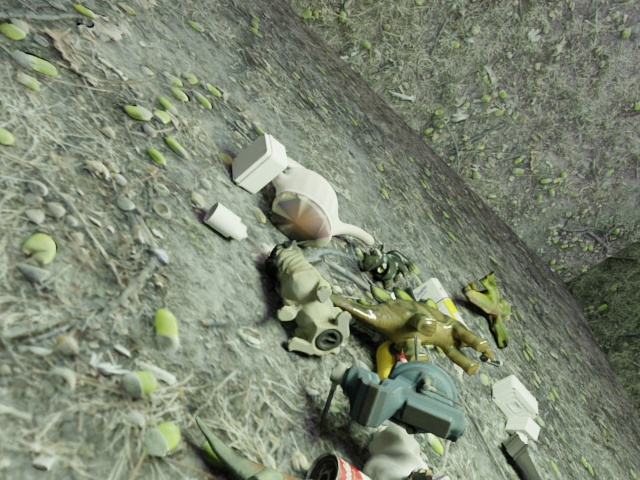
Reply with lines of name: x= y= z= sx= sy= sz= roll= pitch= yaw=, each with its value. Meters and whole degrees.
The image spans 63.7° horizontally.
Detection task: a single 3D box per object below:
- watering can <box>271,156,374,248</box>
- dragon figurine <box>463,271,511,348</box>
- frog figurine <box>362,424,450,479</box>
watering can: x=0.004 y=-0.060 z=1.188 sx=0.102 sy=0.345 sz=0.229 roll=-40 pitch=18 yaw=27
dragon figurine: x=0.574 y=0.242 z=1.719 sx=0.121 sy=0.244 sz=0.412 roll=-31 pitch=-9 yaw=28
frog figurine: x=0.124 y=0.377 z=0.846 sx=0.137 sy=0.122 sz=0.160 roll=12 pitch=5 yaw=-32
